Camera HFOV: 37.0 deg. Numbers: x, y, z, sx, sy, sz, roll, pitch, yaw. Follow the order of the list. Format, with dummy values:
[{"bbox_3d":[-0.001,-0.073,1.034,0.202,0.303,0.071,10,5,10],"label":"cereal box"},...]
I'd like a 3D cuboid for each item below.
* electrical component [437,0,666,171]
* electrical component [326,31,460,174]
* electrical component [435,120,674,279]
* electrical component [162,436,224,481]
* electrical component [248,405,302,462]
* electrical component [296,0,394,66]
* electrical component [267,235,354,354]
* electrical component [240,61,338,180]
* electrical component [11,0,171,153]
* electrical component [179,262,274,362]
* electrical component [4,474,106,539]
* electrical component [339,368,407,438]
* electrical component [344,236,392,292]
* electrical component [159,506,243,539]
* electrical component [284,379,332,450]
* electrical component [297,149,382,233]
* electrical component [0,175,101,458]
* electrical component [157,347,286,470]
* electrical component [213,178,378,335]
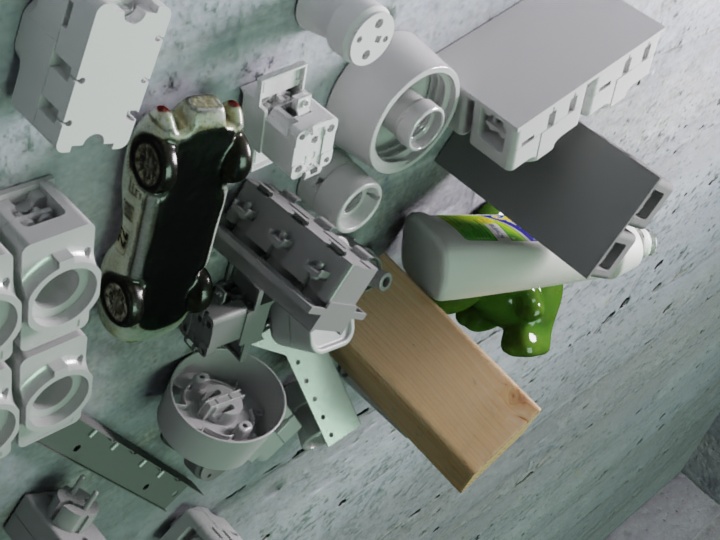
[{"bbox_3d":[0.157,-0.172,0.928,0.186,0.105,0.060,-35,151,-25],"label":"electrical component"},{"bbox_3d":[0.032,-0.127,0.851,0.108,0.060,0.108,-36,151,-24],"label":"electrical component"},{"bbox_3d":[0.176,-0.087,0.978,0.105,0.186,0.060,-56,152,15],"label":"electrical component"},{"bbox_3d":[-0.145,0.157,0.969,0.045,0.055,0.045,-37,151,-25],"label":"electrical component"},{"bbox_3d":[-0.101,0.138,1.011,0.059,0.054,0.095,-43,153,-11],"label":"electrical component"},{"bbox_3d":[-0.010,-0.171,0.735,0.045,0.055,0.045,-36,151,-24],"label":"electrical component"},{"bbox_3d":[-0.045,0.017,0.901,0.054,0.059,0.095,-17,110,-45],"label":"electrical component"},{"bbox_3d":[-0.051,-0.101,0.759,0.042,0.064,0.081,-28,148,-33],"label":"electrical component"},{"bbox_3d":[-0.151,-0.118,0.592,0.050,0.056,0.089,-13,136,-50],"label":"electrical component"},{"bbox_3d":[-0.111,0.037,0.877,0.064,0.042,0.081,-19,141,-39],"label":"electrical component"},{"bbox_3d":[-0.239,0.202,0.876,0.076,0.066,0.047,-55,153,13],"label":"electrical component"},{"bbox_3d":[0.053,0.102,1.134,0.108,0.109,0.056,-54,156,12],"label":"electrical component"},{"bbox_3d":[0.000,0.000,0.964,0.048,0.062,0.048,-31,133,-40],"label":"electrical component"},{"bbox_3d":[-0.162,0.282,1.109,0.050,0.056,0.089,-47,153,-2],"label":"electrical component"},{"bbox_3d":[-0.051,0.141,1.076,0.044,0.065,0.044,-23,155,-11],"label":"electrical component"},{"bbox_3d":[-0.016,-0.063,0.879,0.055,0.047,0.055,-36,151,-24],"label":"electrical component"},{"bbox_3d":[-0.230,0.044,0.685,0.105,0.060,0.186,-25,145,-38],"label":"electrical component"},{"bbox_3d":[-0.119,0.118,0.911,0.099,0.099,0.064,-8,139,-52],"label":"electrical component"},{"bbox_3d":[-0.050,-0.013,0.811,0.063,0.121,0.079,-57,152,12],"label":"electrical component"}]
